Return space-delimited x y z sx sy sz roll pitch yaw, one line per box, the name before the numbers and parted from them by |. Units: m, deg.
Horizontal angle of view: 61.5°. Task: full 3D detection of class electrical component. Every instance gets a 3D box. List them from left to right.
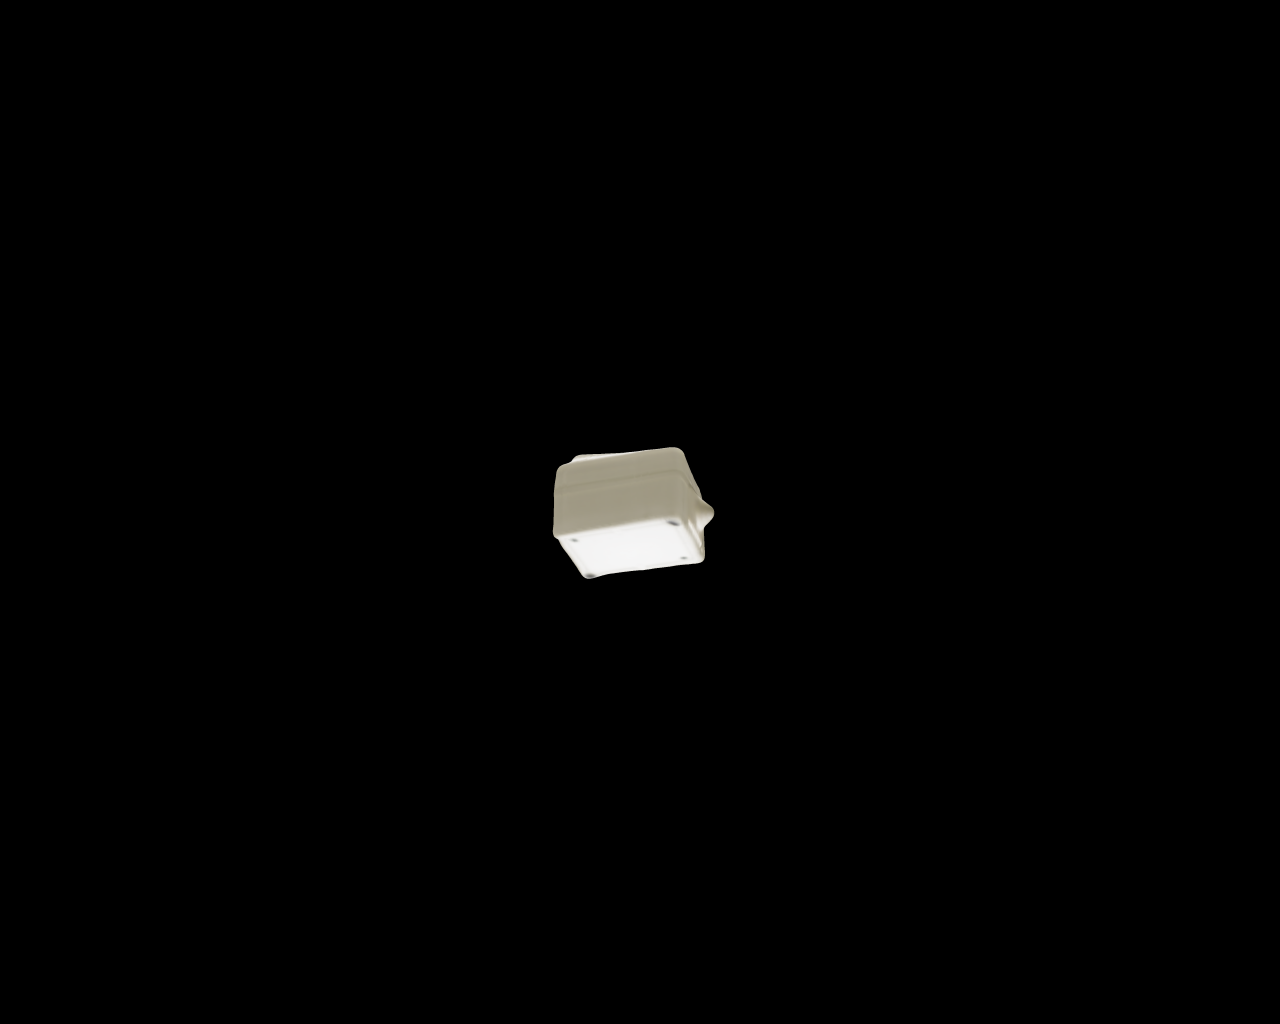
electrical component | 0.001 -0.003 0.650 0.096 0.061 0.061 -8 -32 14
